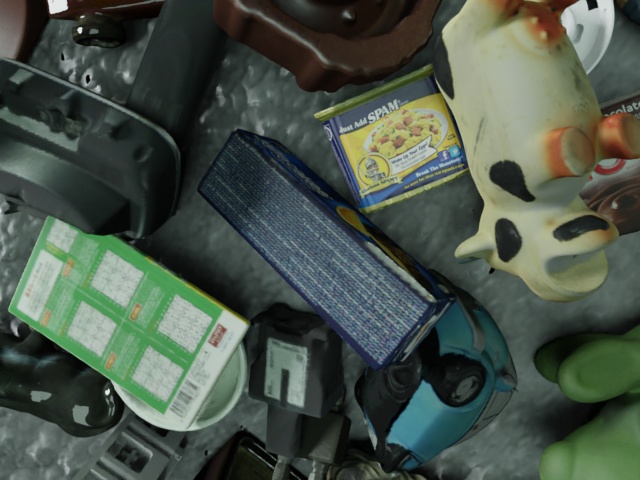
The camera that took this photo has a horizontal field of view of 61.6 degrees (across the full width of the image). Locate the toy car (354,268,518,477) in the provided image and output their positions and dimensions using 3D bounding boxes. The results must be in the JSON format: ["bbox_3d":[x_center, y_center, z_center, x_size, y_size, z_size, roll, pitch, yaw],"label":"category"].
[{"bbox_3d":[0.100,0.112,0.427,0.103,0.109,0.161,12,114,-21],"label":"toy car"}]

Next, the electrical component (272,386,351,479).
[{"bbox_3d":[-0.008,0.171,0.474,0.063,0.021,0.094,3,64,29],"label":"electrical component"}]

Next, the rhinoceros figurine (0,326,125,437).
[{"bbox_3d":[-0.262,0.122,0.467,0.190,0.112,0.073,19,107,-5],"label":"rhinoceros figurine"}]

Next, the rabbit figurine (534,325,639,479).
[{"bbox_3d":[0.250,0.130,0.421,0.159,0.121,0.170,24,87,8],"label":"rabbit figurine"}]

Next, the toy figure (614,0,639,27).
[{"bbox_3d":[0.217,-0.206,0.361,0.064,0.058,0.154,-20,104,17],"label":"toy figure"}]

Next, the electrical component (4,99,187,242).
[{"bbox_3d":[-0.182,-0.060,0.443,0.134,0.058,0.114,17,106,3],"label":"electrical component"}]

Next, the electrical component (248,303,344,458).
[{"bbox_3d":[-0.019,0.120,0.458,0.075,0.048,0.119,6,103,25],"label":"electrical component"}]

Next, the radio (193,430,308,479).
[{"bbox_3d":[-0.019,0.287,0.462,0.229,0.131,0.073,38,106,-2],"label":"radio"}]

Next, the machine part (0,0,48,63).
[{"bbox_3d":[-0.298,-0.153,0.362,0.087,0.201,0.201,36,105,2],"label":"machine part"}]

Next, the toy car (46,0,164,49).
[{"bbox_3d":[-0.105,-0.198,0.404,0.202,0.053,0.089,-7,98,4],"label":"toy car"}]

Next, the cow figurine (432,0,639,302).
[{"bbox_3d":[0.126,-0.053,0.340,0.085,0.127,0.195,-19,88,-20],"label":"cow figurine"}]

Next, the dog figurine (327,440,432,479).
[{"bbox_3d":[0.093,0.279,0.476,0.191,0.121,0.172,11,103,20],"label":"dog figurine"}]

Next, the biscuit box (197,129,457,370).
[{"bbox_3d":[-0.001,-0.001,0.390,0.203,0.059,0.062,43,107,24],"label":"biscuit box"}]

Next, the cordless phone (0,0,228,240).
[{"bbox_3d":[-0.150,-0.104,0.370,0.147,0.089,0.184,24,93,2],"label":"cordless phone"}]

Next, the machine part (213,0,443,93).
[{"bbox_3d":[0.006,-0.189,0.357,0.179,0.056,0.179,1,88,-17],"label":"machine part"}]
